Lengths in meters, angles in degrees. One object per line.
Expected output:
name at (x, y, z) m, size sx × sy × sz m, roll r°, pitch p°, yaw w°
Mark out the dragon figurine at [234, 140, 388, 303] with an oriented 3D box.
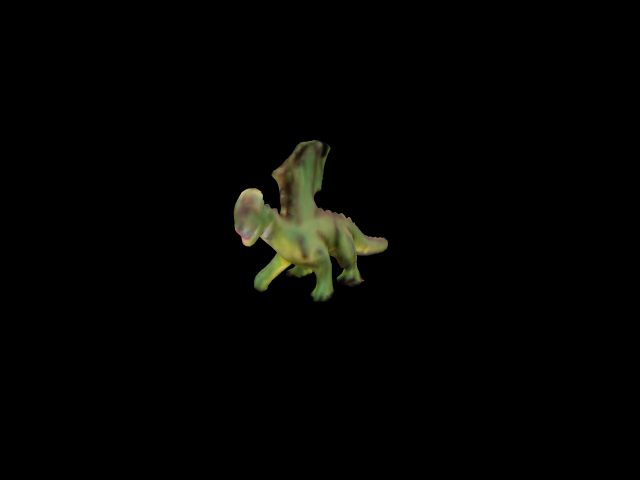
dragon figurine at (0.003, -0.043, 0.850) m, size 0.122 × 0.239 × 0.415 m, roll 11°, pitch 21°, yaw 34°
